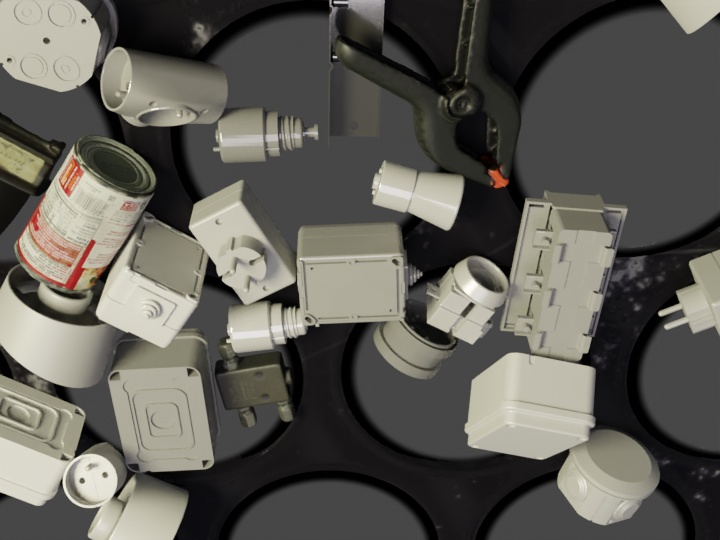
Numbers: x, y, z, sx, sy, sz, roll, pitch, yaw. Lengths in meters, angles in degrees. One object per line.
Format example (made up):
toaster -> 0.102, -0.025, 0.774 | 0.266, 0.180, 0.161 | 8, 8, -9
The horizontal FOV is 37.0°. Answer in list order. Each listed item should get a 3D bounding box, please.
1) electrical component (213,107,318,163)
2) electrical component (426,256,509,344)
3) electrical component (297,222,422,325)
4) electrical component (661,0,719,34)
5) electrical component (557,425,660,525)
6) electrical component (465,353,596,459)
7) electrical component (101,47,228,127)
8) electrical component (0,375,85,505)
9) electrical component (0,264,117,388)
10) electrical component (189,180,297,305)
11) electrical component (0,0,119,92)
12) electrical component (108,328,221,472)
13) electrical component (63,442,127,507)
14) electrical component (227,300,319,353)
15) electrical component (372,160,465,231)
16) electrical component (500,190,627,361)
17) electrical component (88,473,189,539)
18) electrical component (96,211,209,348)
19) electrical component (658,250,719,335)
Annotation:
electrical component -> -0.070, -0.100, 0.788 | 0.078, 0.040, 0.040 | -2, 122, 0
electrical component -> 0.087, 0.022, 0.866 | 0.066, 0.048, 0.055 | 26, 126, -16
electrical component -> 0.000, 0.000, 0.840 | 0.096, 0.061, 0.061 | -2, 122, 0
electrical component -> 0.237, -0.204, 0.699 | 0.064, 0.099, 0.099 | 39, 114, -16
electrical component -> 0.218, 0.180, 0.949 | 0.080, 0.080, 0.051 | 13, 126, -9
electrical component -> 0.139, 0.114, 0.885 | 0.078, 0.057, 0.113 | 11, 159, -8
electrical component -> -0.147, -0.124, 0.761 | 0.077, 0.044, 0.079 | 2, 169, -41
electrical component -> -0.300, 0.141, 0.912 | 0.113, 0.078, 0.057 | 26, 115, -17
electrical component -> -0.236, 0.039, 0.839 | 0.099, 0.099, 0.064 | 21, 113, -14
electrical component -> -0.089, -0.011, 0.822 | 0.047, 0.075, 0.083 | -25, 119, 14
electrical component -> -0.209, -0.165, 0.737 | 0.080, 0.051, 0.080 | -1, 122, -1
electrical component -> -0.163, 0.109, 0.907 | 0.078, 0.057, 0.113 | -3, 122, 0
electrical component -> -0.219, 0.171, 0.905 | 0.043, 0.081, 0.043 | 0, 89, -3
electrical component -> -0.073, 0.045, 0.878 | 0.078, 0.040, 0.040 | -6, 122, 2
electrical component -> 0.042, -0.059, 0.816 | 0.065, 0.044, 0.044 | 15, 121, -5
electrical component -> 0.161, 0.007, 0.847 | 0.079, 0.063, 0.121 | 4, 122, -4
electrical component -> -0.206, 0.232, 0.957 | 0.060, 0.108, 0.108 | 30, 117, -12
electrical component -> -0.160, 0.014, 0.824 | 0.062, 0.096, 0.061 | 28, 120, -18
electrical component -> 0.278, 0.027, 0.861 | 0.077, 0.065, 0.047 | -22, 120, 12
